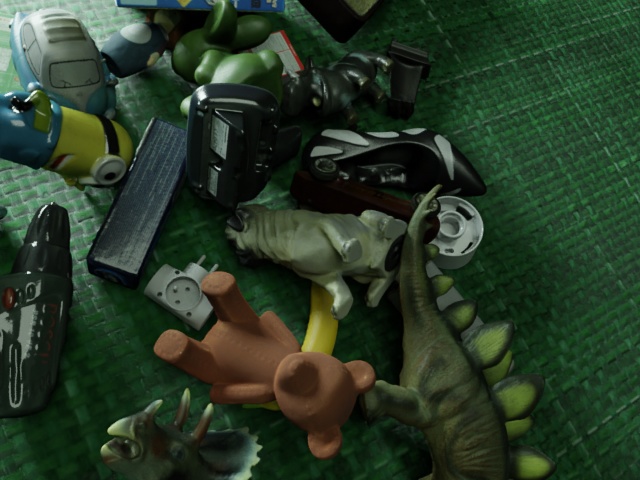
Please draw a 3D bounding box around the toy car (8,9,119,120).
[{"bbox_3d":[-0.310,-0.220,0.653,0.109,0.103,0.161,-18,84,-34],"label":"toy car"}]

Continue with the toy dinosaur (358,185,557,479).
[{"bbox_3d":[0.143,0.177,0.610,0.199,0.105,0.471,-15,87,-3],"label":"toy dinosaur"}]

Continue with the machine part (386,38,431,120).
[{"bbox_3d":[0.134,-0.253,0.844,0.084,0.039,0.139,21,64,-14],"label":"machine part"}]

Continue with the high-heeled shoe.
[{"bbox_3d":[0.101,-0.093,0.737,0.249,0.086,0.145,25,45,12],"label":"high-heeled shoe"}]

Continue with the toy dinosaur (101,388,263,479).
[{"bbox_3d":[-0.066,0.326,0.530,0.405,0.131,0.192,46,65,-3],"label":"toy dinosaur"}]

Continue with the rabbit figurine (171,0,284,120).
[{"bbox_3d":[-0.134,-0.226,0.696,0.170,0.159,0.121,44,24,27],"label":"rabbit figurine"}]

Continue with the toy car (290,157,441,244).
[{"bbox_3d":[0.060,-0.047,0.707,0.202,0.089,0.053,20,50,2],"label":"toy car"}]

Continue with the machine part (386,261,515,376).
[{"bbox_3d":[0.168,0.112,0.695,0.079,0.079,0.243,-37,83,-25],"label":"machine part"}]

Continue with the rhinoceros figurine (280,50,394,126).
[{"bbox_3d":[0.021,-0.222,0.761,0.112,0.073,0.190,40,51,19],"label":"rhinoceros figurine"}]

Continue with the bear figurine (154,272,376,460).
[{"bbox_3d":[-0.053,0.129,0.558,0.196,0.131,0.120,16,60,39],"label":"bear figurine"}]

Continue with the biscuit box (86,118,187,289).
[{"bbox_3d":[-0.212,-0.045,0.651,0.063,0.059,0.202,21,65,-9],"label":"biscuit box"}]

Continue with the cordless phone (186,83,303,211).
[{"bbox_3d":[-0.072,-0.129,0.663,0.089,0.146,0.184,33,42,22],"label":"cordless phone"}]

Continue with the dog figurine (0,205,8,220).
[{"bbox_3d":[-0.435,-0.103,0.548,0.108,0.191,0.219,-29,96,-17],"label":"dog figurine"}]

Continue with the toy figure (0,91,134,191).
[{"bbox_3d":[-0.299,-0.118,0.607,0.180,0.082,0.089,21,74,-42],"label":"toy figure"}]

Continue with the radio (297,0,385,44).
[{"bbox_3d":[0.061,-0.437,0.860,0.131,0.073,0.229,41,63,-12],"label":"radio"}]

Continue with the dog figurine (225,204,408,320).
[{"bbox_3d":[-0.002,-0.005,0.670,0.191,0.121,0.172,28,21,34],"label":"dog figurine"}]

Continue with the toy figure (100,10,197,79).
[{"bbox_3d":[-0.227,-0.277,0.736,0.064,0.058,0.154,51,61,-17],"label":"toy figure"}]

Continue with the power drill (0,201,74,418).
[{"bbox_3d":[-0.358,0.065,0.536,0.207,0.086,0.232,5,73,-45],"label":"power drill"}]
